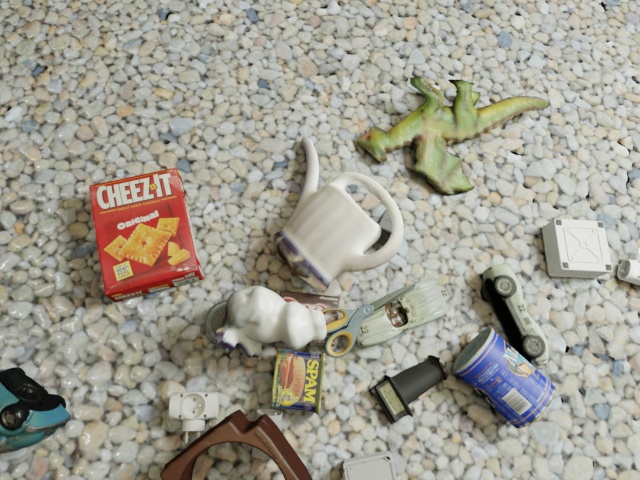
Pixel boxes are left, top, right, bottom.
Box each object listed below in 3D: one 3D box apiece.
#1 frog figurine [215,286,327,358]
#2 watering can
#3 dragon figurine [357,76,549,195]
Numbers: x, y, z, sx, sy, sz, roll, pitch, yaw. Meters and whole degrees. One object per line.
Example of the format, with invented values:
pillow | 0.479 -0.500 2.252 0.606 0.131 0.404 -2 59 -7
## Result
frog figurine | -0.072 0.125 0.843 0.158 0.135 0.126 -22 37 17
watering can | 0.003 -0.049 0.970 0.224 0.102 0.353 -43 51 -1
dragon figurine | 0.285 -0.214 1.093 0.410 0.122 0.243 6 87 -2
